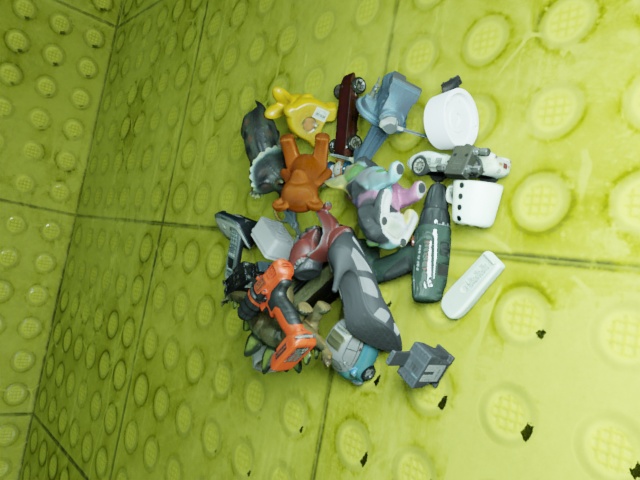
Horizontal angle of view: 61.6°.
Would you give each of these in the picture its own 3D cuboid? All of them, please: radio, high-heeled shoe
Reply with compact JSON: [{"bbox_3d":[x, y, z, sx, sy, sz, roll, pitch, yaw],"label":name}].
[{"bbox_3d":[0.001,0.072,1.227,0.229,0.073,0.131,-44,51,31],"label":"radio"},{"bbox_3d":[0.094,0.103,1.046,0.086,0.248,0.145,-19,35,34],"label":"high-heeled shoe"}]

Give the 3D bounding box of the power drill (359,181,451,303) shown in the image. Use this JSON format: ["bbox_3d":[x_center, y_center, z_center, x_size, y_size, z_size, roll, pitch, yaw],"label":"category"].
[{"bbox_3d":[0.168,0.015,1.064,0.207,0.086,0.232,-13,70,39],"label":"power drill"}]

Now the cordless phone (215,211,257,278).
[{"bbox_3d":[-0.251,0.018,1.522,0.147,0.088,0.184,20,99,49],"label":"cordless phone"}]

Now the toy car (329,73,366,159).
[{"bbox_3d":[0.068,-0.291,1.270,0.089,0.053,0.202,-2,81,59],"label":"toy car"}]

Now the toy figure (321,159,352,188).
[{"bbox_3d":[0.033,-0.159,1.272,0.155,0.058,0.064,-3,102,46],"label":"toy figure"}]

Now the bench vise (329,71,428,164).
[{"bbox_3d":[0.126,-0.237,1.120,0.224,0.129,0.240,-94,28,-46],"label":"bench vise"}]

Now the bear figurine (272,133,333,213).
[{"bbox_3d":[-0.041,-0.144,1.167,0.196,0.120,0.131,-71,-21,-61],"label":"bear figurine"}]

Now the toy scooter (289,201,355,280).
[{"bbox_3d":[-0.002,-0.003,1.141,0.184,0.075,0.135,-34,55,35],"label":"toy scooter"}]

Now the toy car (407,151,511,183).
[{"bbox_3d":[0.254,-0.138,1.003,0.202,0.073,0.056,11,92,49],"label":"toy car"}]

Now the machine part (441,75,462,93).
[{"bbox_3d":[0.260,-0.251,1.057,0.084,0.039,0.139,-9,74,52],"label":"machine part"}]

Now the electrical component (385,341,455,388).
[{"bbox_3d":[0.176,0.221,0.957,0.048,0.119,0.074,43,109,46],"label":"electrical component"}]

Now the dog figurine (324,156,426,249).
[{"bbox_3d":[0.092,-0.078,1.060,0.219,0.108,0.191,6,73,55],"label":"dog figurine"}]

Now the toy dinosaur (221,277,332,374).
[{"bbox_3d":[-0.108,0.178,1.193,0.472,0.105,0.198,29,106,53],"label":"toy dinosaur"}]

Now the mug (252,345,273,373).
[{"bbox_3d":[-0.129,0.266,1.324,0.109,0.081,0.107,-46,38,38],"label":"mug"}]

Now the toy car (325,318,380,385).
[{"bbox_3d":[0.065,0.213,1.097,0.109,0.103,0.161,38,110,46],"label":"toy car"}]

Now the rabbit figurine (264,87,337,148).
[{"bbox_3d":[-0.057,-0.322,1.367,0.173,0.162,0.121,-112,38,-56],"label":"rabbit figurine"}]

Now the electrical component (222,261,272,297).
[{"bbox_3d":[-0.168,0.100,1.379,0.134,0.115,0.058,-36,59,36],"label":"electrical component"}]

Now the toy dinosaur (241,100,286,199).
[{"bbox_3d":[-0.148,-0.252,1.387,0.192,0.131,0.405,102,152,-64],"label":"toy dinosaur"}]

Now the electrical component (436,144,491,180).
[{"bbox_3d":[0.246,-0.137,0.931,0.094,0.021,0.063,11,74,50],"label":"electrical component"}]
